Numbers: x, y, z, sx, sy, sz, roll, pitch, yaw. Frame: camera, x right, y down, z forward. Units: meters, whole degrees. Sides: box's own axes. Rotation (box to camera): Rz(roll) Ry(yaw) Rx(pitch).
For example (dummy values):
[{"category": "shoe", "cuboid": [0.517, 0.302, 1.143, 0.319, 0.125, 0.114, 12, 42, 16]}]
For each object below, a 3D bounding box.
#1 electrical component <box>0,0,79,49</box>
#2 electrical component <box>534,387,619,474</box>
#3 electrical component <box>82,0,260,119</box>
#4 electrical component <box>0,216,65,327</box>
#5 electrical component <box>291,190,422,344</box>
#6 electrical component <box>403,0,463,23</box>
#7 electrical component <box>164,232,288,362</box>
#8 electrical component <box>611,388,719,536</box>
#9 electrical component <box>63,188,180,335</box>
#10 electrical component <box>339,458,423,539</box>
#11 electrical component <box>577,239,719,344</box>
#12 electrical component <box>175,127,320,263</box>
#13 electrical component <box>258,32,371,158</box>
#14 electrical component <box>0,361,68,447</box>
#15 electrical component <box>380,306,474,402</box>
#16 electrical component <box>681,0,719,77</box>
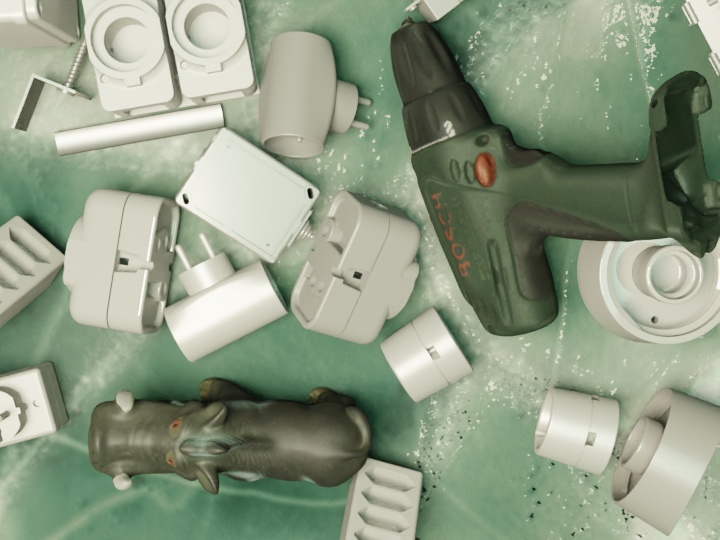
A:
[{"category": "electrical component", "cuboid": [-0.231, -0.208, 0.715, 0.056, 0.108, 0.108, -4, 93, 0]}, {"category": "electrical component", "cuboid": [0.154, 0.114, 0.772, 0.047, 0.055, 0.055, 15, 92, 1]}, {"category": "electrical component", "cuboid": [-0.139, -0.208, 0.741, 0.105, 0.060, 0.186, -10, 93, -1]}, {"category": "electrical component", "cuboid": [-0.259, 0.017, 0.748, 0.047, 0.083, 0.075, 41, 129, -3]}, {"category": "electrical component", "cuboid": [0.000, 0.000, 0.749, 0.059, 0.053, 0.095, 18, 105, -27]}, {"category": "electrical component", "cuboid": [0.053, -0.210, 0.756, 0.066, 0.048, 0.055, -37, 101, 0]}, {"category": "electrical component", "cuboid": [-0.103, 0.013, 0.762, 0.077, 0.044, 0.079, -27, 94, 0]}, {"category": "electrical component", "cuboid": [0.221, 0.134, 0.755, 0.064, 0.099, 0.099, 26, 92, 3]}, {"category": "electrical component", "cuboid": [-0.167, -0.007, 0.750, 0.059, 0.054, 0.095, 9, 90, 7]}, {"category": "electrical component", "cuboid": [0.009, 0.192, 0.766, 0.047, 0.083, 0.075, 16, 131, -3]}, {"category": "electrical component", "cuboid": [0.214, 0.002, 0.763, 0.108, 0.060, 0.108, 0, 93, -2]}, {"category": "electrical component", "cuboid": [-0.074, -0.050, 0.755, 0.096, 0.061, 0.061, 33, 92, -11]}, {"category": "electrical component", "cuboid": [-0.028, -0.118, 0.755, 0.079, 0.043, 0.077, 11, 74, -26]}, {"category": "electrical component", "cuboid": [-0.249, 0.099, 0.746, 0.066, 0.076, 0.047, -15, 93, -1]}, {"category": "electrical component", "cuboid": [0.047, 0.061, 0.765, 0.047, 0.055, 0.055, -32, 94, 4]}, {"category": "electrical component", "cuboid": [0.278, -0.159, 0.755, 0.063, 0.079, 0.121, -28, 94, 22]}]
